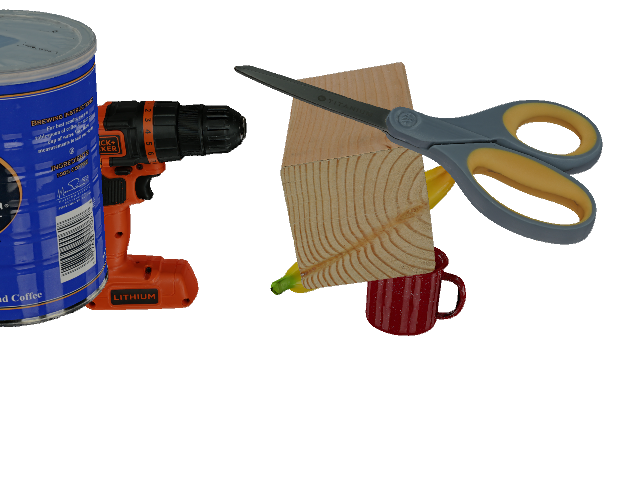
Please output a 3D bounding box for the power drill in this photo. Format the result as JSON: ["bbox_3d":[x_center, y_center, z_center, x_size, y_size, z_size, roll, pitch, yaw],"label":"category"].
[{"bbox_3d":[-0.151,-0.032,0.927,0.184,0.188,0.057,-1,27,3],"label":"power drill"}]

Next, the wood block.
[{"bbox_3d":[0.028,-0.054,0.771,0.091,0.090,0.206,-8,24,5],"label":"wood block"}]

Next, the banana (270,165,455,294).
[{"bbox_3d":[0.043,-0.005,0.977,0.198,0.037,0.069,-36,4,1],"label":"banana"}]

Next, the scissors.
[{"bbox_3d":[0.062,-0.067,0.563,0.202,0.016,0.096,34,56,18],"label":"scissors"}]

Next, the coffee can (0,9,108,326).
[{"bbox_3d":[-0.167,-0.040,0.567,0.103,0.140,0.103,2,28,-1],"label":"coffee can"}]

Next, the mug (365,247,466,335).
[{"bbox_3d":[0.105,0.056,1.198,0.117,0.081,0.093,10,24,14],"label":"mug"}]
